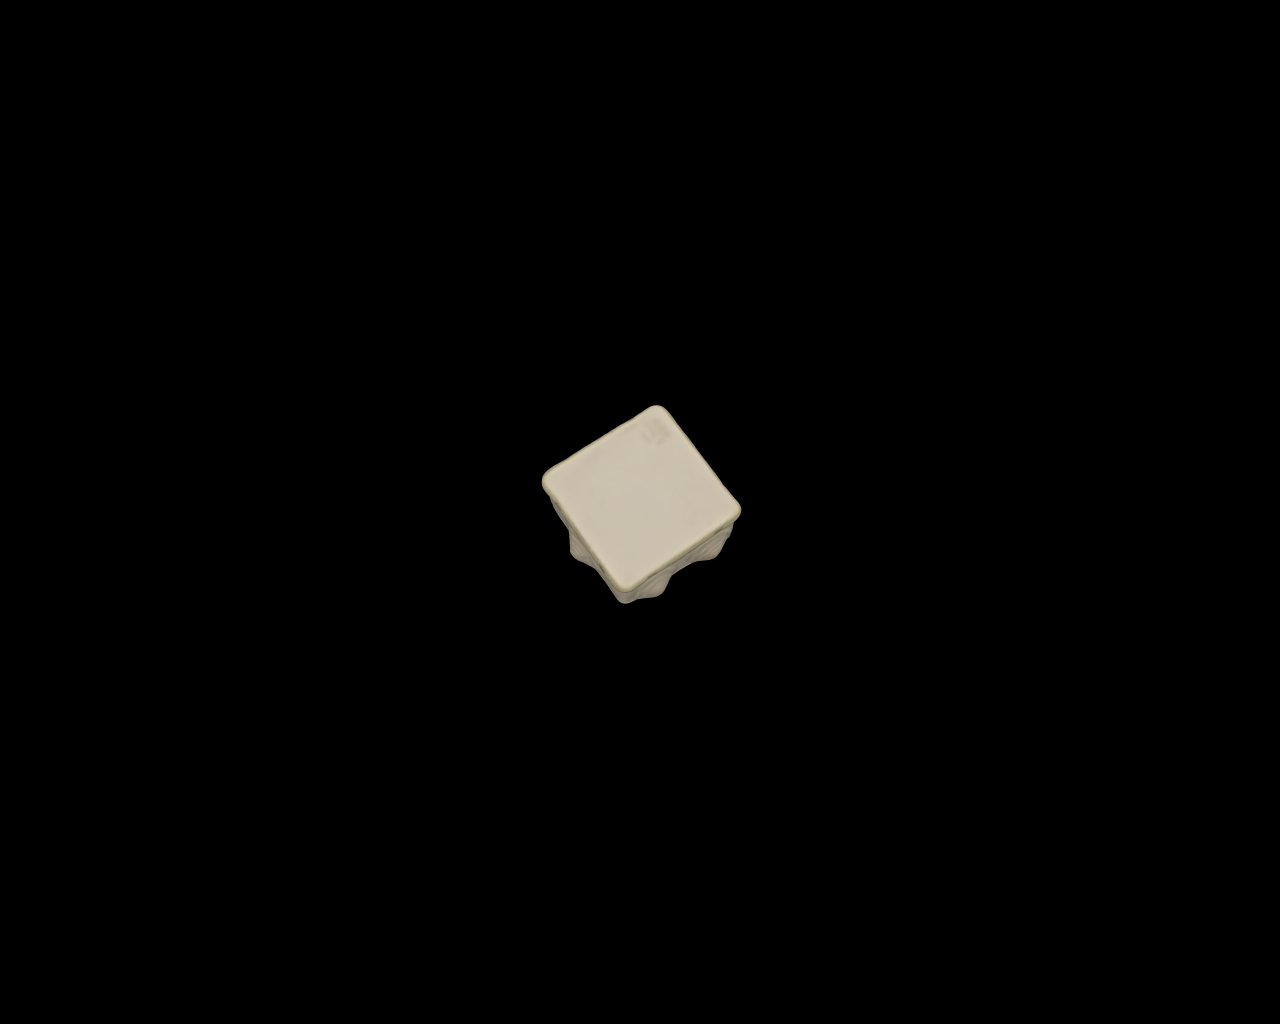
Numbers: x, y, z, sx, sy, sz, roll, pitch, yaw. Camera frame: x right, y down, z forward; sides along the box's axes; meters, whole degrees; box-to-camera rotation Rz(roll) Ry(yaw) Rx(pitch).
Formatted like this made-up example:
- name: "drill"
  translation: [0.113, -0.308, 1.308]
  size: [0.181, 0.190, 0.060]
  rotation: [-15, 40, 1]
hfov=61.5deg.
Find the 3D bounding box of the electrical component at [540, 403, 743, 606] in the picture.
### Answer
- name: "electrical component"
  translation: [0.001, -0.003, 0.650]
  size: [0.100, 0.100, 0.048]
  rotation: [-33, -16, -11]
